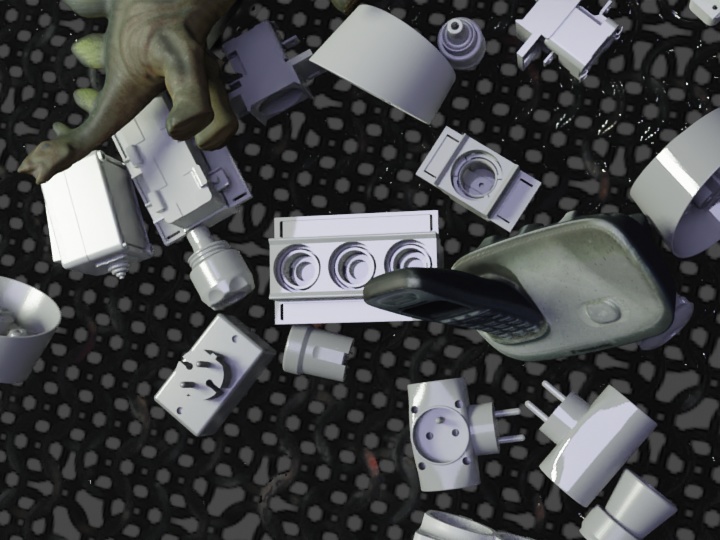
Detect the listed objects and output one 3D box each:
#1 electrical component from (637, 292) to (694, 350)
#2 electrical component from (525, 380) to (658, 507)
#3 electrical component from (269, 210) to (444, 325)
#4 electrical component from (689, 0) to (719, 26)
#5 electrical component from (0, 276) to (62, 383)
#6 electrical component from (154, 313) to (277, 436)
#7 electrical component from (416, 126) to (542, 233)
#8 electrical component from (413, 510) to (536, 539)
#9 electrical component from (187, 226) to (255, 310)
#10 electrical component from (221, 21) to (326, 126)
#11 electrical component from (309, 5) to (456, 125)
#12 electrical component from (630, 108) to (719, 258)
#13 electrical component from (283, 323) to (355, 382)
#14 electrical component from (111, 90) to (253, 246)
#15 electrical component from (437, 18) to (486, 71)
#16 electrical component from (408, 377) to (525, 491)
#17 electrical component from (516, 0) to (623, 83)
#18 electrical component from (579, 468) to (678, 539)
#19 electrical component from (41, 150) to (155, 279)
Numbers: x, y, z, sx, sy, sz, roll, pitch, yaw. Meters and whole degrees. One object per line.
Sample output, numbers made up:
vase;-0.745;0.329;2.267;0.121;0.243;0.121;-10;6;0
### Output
electrical component;0.200;0.022;0.761;0.048;0.048;0.062;-42;71;5
electrical component;0.154;0.112;0.760;0.079;0.044;0.077;41;93;13
electrical component;0.000;0.000;0.794;0.121;0.063;0.078;-2;84;11
electrical component;0.272;-0.216;0.763;0.078;0.057;0.058;-44;78;4
electrical component;-0.289;0.044;0.833;0.099;0.099;0.064;27;96;13
electrical component;-0.114;0.078;0.802;0.047;0.076;0.083;38;92;13
electrical component;0.087;-0.064;0.782;0.081;0.064;0.042;34;92;13
electrical component;0.109;0.218;0.735;0.150;0.089;0.061;16;88;13
electrical component;-0.112;-0.004;0.827;0.043;0.043;0.062;-32;77;7
electrical component;-0.073;-0.154;0.836;0.081;0.042;0.063;-27;76;7
electrical component;0.018;-0.145;0.787;0.099;0.099;0.064;35;86;13
electrical component;0.237;-0.062;0.737;0.099;0.099;0.064;-40;72;5
electrical component;-0.030;0.062;0.806;0.046;0.040;0.040;14;87;6
electrical component;-0.148;-0.092;0.833;0.079;0.063;0.121;-29;79;7
electrical component;0.074;-0.171;0.797;0.035;0.061;0.035;-1;84;12
electrical component;0.078;0.116;0.775;0.079;0.044;0.077;-9;82;11
electrical component;0.154;-0.176;0.792;0.064;0.042;0.081;40;94;11
electrical component;0.186;0.173;0.747;0.045;0.045;0.055;38;93;13
electrical component;-0.207;-0.036;0.840;0.061;0.062;0.096;-19;81;9
